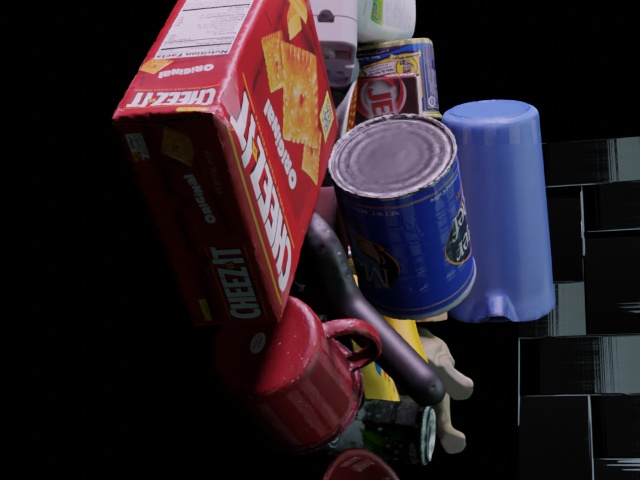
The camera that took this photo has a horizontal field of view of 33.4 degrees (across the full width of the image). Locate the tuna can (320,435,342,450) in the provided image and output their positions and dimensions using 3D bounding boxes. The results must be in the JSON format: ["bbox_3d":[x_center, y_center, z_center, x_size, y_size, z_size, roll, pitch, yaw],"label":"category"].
[{"bbox_3d":[-0.004,0.136,0.908,0.086,0.034,0.086,-3,90,-75],"label":"tuna can"}]

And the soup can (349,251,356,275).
[{"bbox_3d":[0.045,-0.004,1.055,0.068,0.068,0.102,69,24,-49],"label":"soup can"}]

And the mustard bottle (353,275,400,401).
[{"bbox_3d":[0.035,0.103,1.013,0.096,0.058,0.191,-88,167,-54],"label":"mustard bottle"}]

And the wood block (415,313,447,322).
[{"bbox_3d":[0.085,-0.013,1.164,0.090,0.091,0.206,10,78,-74],"label":"wood block"}]

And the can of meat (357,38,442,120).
[{"bbox_3d":[0.075,-0.166,1.136,0.057,0.102,0.084,-14,99,-74],"label":"can of meat"}]

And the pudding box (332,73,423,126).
[{"bbox_3d":[0.060,-0.112,1.090,0.039,0.090,0.113,-45,131,-71],"label":"pudding box"}]

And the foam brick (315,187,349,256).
[{"bbox_3d":[-0.006,0.001,0.895,0.053,0.051,0.078,57,33,-64],"label":"foam brick"}]

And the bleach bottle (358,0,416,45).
[{"bbox_3d":[0.042,-0.257,1.108,0.250,0.068,0.102,-20,106,-72],"label":"bleach bottle"}]

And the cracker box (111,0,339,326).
[{"bbox_3d":[-0.049,-0.075,0.705,0.213,0.072,0.164,-75,156,-48],"label":"cracker box"}]

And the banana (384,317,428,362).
[{"bbox_3d":[0.086,0.057,1.078,0.037,0.070,0.198,20,70,-47],"label":"banana"}]

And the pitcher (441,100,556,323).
[{"bbox_3d":[0.201,-0.036,1.235,0.144,0.149,0.243,-17,112,-31],"label":"pitcher"}]

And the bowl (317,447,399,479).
[{"bbox_3d":[0.025,0.260,0.895,0.162,0.055,0.162,37,41,-42],"label":"bowl"}]

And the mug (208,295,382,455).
[{"bbox_3d":[-0.015,0.085,0.731,0.081,0.117,0.093,58,15,-52],"label":"mug"}]

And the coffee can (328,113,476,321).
[{"bbox_3d":[0.070,-0.017,0.876,0.102,0.103,0.140,-78,160,-44],"label":"coffee can"}]

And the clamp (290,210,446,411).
[{"bbox_3d":[0.004,0.047,0.816,0.210,0.036,0.165,57,-24,6],"label":"clamp"}]
